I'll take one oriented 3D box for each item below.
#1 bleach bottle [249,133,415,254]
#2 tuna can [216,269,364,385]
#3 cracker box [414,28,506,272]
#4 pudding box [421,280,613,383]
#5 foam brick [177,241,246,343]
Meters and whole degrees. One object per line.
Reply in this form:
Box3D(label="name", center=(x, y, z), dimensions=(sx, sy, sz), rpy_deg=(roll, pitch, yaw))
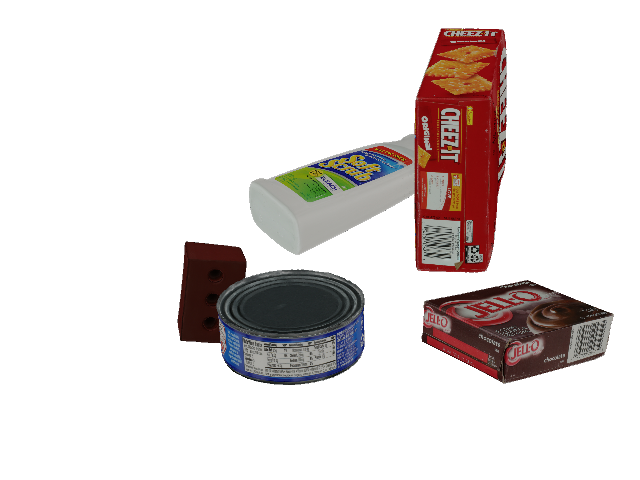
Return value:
Box3D(label="bleach bottle", center=(0.047, -0.071, 1.246), dimensions=(0.250, 0.068, 0.103), rpy_deg=(-26, 44, -27))
Box3D(label="tuna can", center=(-0.017, 0.049, 0.621), dimensions=(0.086, 0.034, 0.086), rpy_deg=(-2, 23, 1))
Box3D(label="cracker box", center=(0.134, -0.090, 0.990), dimensions=(0.072, 0.164, 0.213), rpy_deg=(3, 27, 12))
Box3D(label="pudding box", center=(0.146, 0.065, 0.796), dimensions=(0.113, 0.039, 0.090), rpy_deg=(-6, 20, -35))
Box3D(label="foam brick", center=(-0.098, 0.046, 0.952), dimensions=(0.053, 0.078, 0.051), rpy_deg=(4, 14, -11))
